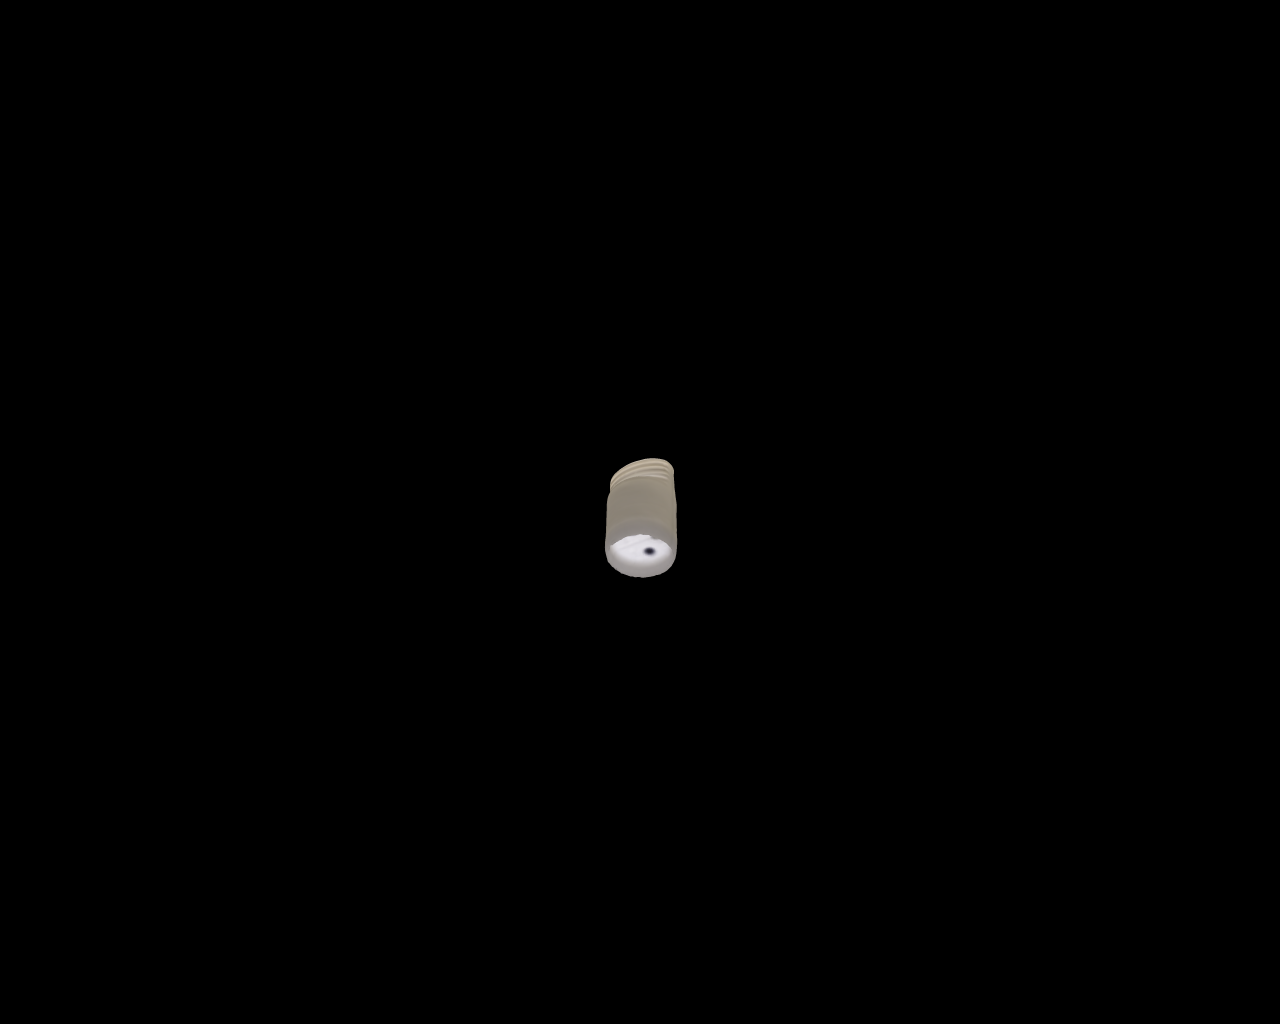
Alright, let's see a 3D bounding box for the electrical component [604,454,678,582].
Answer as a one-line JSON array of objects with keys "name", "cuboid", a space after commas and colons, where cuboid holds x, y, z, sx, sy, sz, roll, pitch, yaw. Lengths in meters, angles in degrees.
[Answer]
[{"name": "electrical component", "cuboid": [0.001, -0.003, 0.650, 0.043, 0.081, 0.043, 0, -43, 0]}]
